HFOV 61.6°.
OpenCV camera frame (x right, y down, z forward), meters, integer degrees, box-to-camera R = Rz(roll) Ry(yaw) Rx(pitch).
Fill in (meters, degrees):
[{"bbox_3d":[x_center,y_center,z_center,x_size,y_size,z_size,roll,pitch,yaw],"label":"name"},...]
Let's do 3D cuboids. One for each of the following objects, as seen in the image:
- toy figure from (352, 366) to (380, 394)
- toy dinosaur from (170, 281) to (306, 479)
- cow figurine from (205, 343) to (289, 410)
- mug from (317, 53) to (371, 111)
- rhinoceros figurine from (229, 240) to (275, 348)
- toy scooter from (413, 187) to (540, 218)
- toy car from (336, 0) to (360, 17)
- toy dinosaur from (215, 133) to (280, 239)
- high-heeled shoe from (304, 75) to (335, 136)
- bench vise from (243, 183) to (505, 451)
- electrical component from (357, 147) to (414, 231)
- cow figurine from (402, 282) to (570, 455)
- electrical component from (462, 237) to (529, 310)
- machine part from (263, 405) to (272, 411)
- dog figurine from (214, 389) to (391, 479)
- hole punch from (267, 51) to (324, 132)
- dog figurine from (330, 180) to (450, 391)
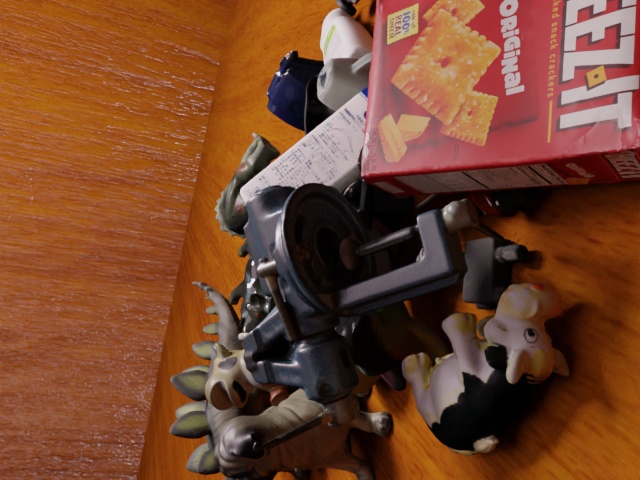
[{"bbox_3d":[0.009,0.112,0.662,0.180,0.089,0.082,46,138,33],"label":"toy figure"},{"bbox_3d":[-0.132,0.241,0.850,0.472,0.199,0.104,-104,13,-45],"label":"toy dinosaur"},{"bbox_3d":[-0.076,0.169,0.762,0.127,0.195,0.085,39,159,58],"label":"cow figurine"},{"bbox_3d":[0.056,-0.205,0.713,0.109,0.107,0.081,138,136,-62],"label":"mug"},{"bbox_3d":[-0.092,0.084,0.862,0.112,0.073,0.190,-13,67,56],"label":"rhinoceros figurine"},{"bbox_3d":[0.130,-0.076,0.516,0.135,0.075,0.184,120,147,-46],"label":"toy scooter"},{"bbox_3d":[0.059,-0.440,0.890,0.089,0.053,0.202,-44,37,28],"label":"toy car"},{"bbox_3d":[-0.109,-0.069,0.898,0.192,0.131,0.405,-61,7,9],"label":"toy dinosaur"},{"bbox_3d":[0.010,-0.172,0.794,0.249,0.086,0.145,-91,-12,-74],"label":"high-heeled shoe"},{"bbox_3d":[0.025,0.040,0.447,0.241,0.128,0.223,-24,69,36],"label":"bench vise"},{"bbox_3d":[0.067,-0.064,0.545,0.119,0.048,0.074,-78,-24,-46],"label":"electrical component"},{"bbox_3d":[0.135,0.106,0.423,0.167,0.068,0.098,119,146,-48],"label":"cow figurine"},{"bbox_3d":[0.150,0.031,0.483,0.094,0.021,0.063,167,111,-67],"label":"electrical component"},{"bbox_3d":[-0.103,0.262,0.958,0.079,0.079,0.243,129,145,-52],"label":"machine part"},{"bbox_3d":[-0.036,0.216,0.646,0.172,0.190,0.121,-166,86,-71],"label":"dog figurine"},{"bbox_3d":[-0.028,-0.254,0.955,0.142,0.116,0.092,136,131,-57],"label":"hole punch"},{"bbox_3d":[0.063,0.049,0.595,0.108,0.191,0.219,-44,72,37],"label":"dog figurine"}]
